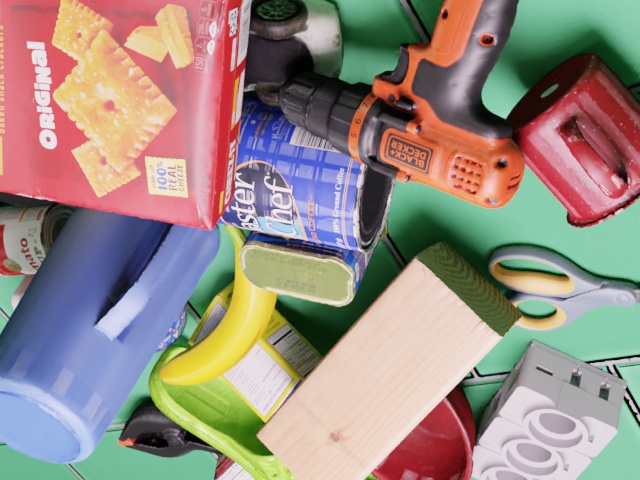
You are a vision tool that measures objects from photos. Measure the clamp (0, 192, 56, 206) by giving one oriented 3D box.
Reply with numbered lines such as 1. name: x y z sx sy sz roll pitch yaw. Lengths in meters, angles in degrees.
1. clamp: -0.311 -0.090 0.964 0.210 0.036 0.165 16 135 14

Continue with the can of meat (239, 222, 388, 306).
1. can of meat: -0.006 0.001 0.866 0.102 0.083 0.057 11 135 17

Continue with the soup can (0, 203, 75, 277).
1. soup can: -0.276 0.000 1.012 0.102 0.068 0.068 -5 129 29

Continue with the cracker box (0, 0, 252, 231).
1. cracker box: -0.160 -0.108 0.718 0.214 0.072 0.164 11 117 6

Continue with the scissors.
1. scissors: 0.230 0.054 0.849 0.202 0.016 0.096 16 138 12

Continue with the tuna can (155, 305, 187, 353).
1. tuna can: -0.168 0.067 1.009 0.086 0.086 0.034 15 137 13

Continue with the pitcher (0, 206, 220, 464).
1. pitcher: -0.181 0.057 0.889 0.145 0.242 0.149 11 138 14

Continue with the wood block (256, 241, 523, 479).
1. wood block: 0.055 0.108 0.862 0.091 0.090 0.206 45 111 10

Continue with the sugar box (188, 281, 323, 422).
1. sugar box: -0.039 0.125 0.994 0.176 0.048 0.093 43 139 8

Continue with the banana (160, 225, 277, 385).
1. banana: -0.082 0.072 0.941 0.070 0.037 0.198 39 124 17

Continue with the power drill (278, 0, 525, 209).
1. power drill: 0.060 -0.130 0.676 0.185 0.057 0.188 25 120 27

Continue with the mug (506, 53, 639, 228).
1. mug: 0.173 -0.064 0.695 0.093 0.117 0.081 -40 103 23

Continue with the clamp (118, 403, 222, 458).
1. clamp: -0.145 0.214 1.178 0.172 0.039 0.120 -18 118 37

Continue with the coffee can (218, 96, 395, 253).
1. coffee can: -0.022 -0.053 0.807 0.140 0.102 0.103 11 135 16

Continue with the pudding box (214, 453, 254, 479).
1. pudding box: -0.043 0.244 1.132 0.113 0.039 0.090 32 127 -16

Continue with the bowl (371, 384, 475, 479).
1. bowl: 0.084 0.157 0.973 0.162 0.055 0.162 26 132 32
